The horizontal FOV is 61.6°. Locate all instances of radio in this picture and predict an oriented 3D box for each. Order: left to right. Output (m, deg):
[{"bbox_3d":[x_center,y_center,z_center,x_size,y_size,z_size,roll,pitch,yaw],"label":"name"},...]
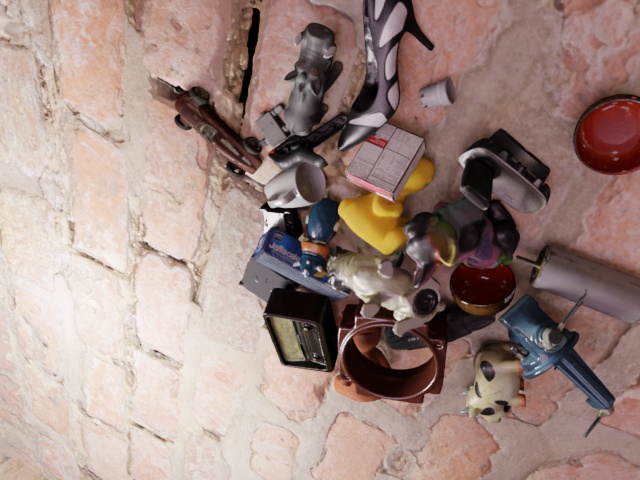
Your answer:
[{"bbox_3d":[-0.034,0.201,1.167,0.131,0.073,0.229,6,142,15],"label":"radio"}]

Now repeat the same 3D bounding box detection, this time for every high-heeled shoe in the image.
[{"bbox_3d":[0.064,-0.261,0.826,0.145,0.086,0.248,31,111,-22],"label":"high-heeled shoe"}]

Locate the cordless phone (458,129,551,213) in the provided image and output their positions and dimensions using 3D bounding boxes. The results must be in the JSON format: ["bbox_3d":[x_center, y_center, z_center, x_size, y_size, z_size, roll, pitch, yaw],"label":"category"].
[{"bbox_3d":[0.274,-0.077,0.802,0.146,0.184,0.088,39,125,-3],"label":"cordless phone"}]

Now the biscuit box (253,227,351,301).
[{"bbox_3d":[-0.030,0.050,1.072,0.202,0.059,0.063,28,152,-16],"label":"biscuit box"}]

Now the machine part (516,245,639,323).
[{"bbox_3d":[0.445,0.072,0.888,0.243,0.079,0.079,21,128,11],"label":"machine part"}]

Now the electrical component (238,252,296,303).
[{"bbox_3d":[-0.104,0.074,1.170,0.115,0.058,0.134,30,130,2],"label":"electrical component"}]

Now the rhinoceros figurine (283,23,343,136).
[{"bbox_3d":[-0.019,-0.259,0.870,0.073,0.112,0.190,30,137,8],"label":"rhinoceros figurine"}]

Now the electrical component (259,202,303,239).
[{"bbox_3d":[-0.076,-0.021,1.099,0.075,0.048,0.119,11,124,20],"label":"electrical component"}]

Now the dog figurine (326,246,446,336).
[{"bbox_3d":[0.112,0.076,0.959,0.172,0.191,0.121,31,91,-21],"label":"dog figurine"}]

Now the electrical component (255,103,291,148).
[{"bbox_3d":[-0.089,-0.209,0.994,0.094,0.021,0.063,-27,107,37],"label":"electrical component"}]

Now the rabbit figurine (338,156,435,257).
[{"bbox_3d":[0.122,-0.084,0.937,0.162,0.122,0.173,42,116,7],"label":"rabbit figurine"}]

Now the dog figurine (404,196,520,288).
[{"bbox_3d":[0.225,0.011,0.863,0.191,0.219,0.108,45,133,-7],"label":"dog figurine"}]

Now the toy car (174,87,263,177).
[{"bbox_3d":[-0.198,-0.202,1.035,0.202,0.053,0.089,44,126,-5],"label":"toy car"}]

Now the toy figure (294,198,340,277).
[{"bbox_3d":[-0.001,-0.003,1.022,0.064,0.057,0.154,14,88,47],"label":"toy figure"}]

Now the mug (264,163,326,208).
[{"bbox_3d":[-0.058,-0.091,1.010,0.107,0.109,0.080,-10,123,46],"label":"mug"}]

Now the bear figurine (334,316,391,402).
[{"bbox_3d":[0.088,0.245,1.169,0.132,0.120,0.195,176,83,-75],"label":"bear figurine"}]

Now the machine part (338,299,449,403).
[{"bbox_3d":[0.137,0.207,1.017,0.201,0.087,0.201,5,121,13],"label":"machine part"}]

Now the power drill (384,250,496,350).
[{"bbox_3d":[0.194,0.120,1.050,0.207,0.086,0.232,45,130,-16],"label":"power drill"}]

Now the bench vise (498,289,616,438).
[{"bbox_3d":[0.407,0.199,0.903,0.241,0.129,0.223,48,168,11],"label":"bench vise"}]

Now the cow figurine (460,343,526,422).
[{"bbox_3d":[0.346,0.294,1.081,0.127,0.085,0.194,-1,123,20],"label":"cow figurine"}]
